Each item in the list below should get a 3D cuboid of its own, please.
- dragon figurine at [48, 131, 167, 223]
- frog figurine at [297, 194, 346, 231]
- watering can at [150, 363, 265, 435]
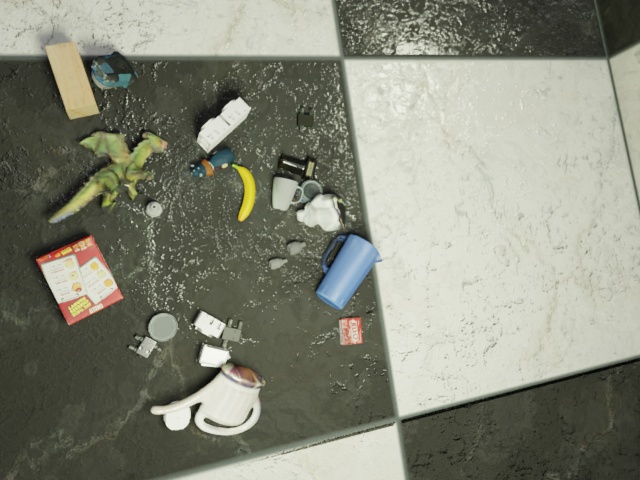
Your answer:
[{"bbox_3d":[-0.663,-0.224,1.597,0.413,0.120,0.245,-23,73,-22],"label":"dragon figurine"},{"bbox_3d":[0.005,-0.090,1.788,0.126,0.159,0.135,-73,144,-49],"label":"frog figurine"},{"bbox_3d":[-0.309,0.475,1.551,0.344,0.105,0.224,28,89,-34],"label":"watering can"}]
